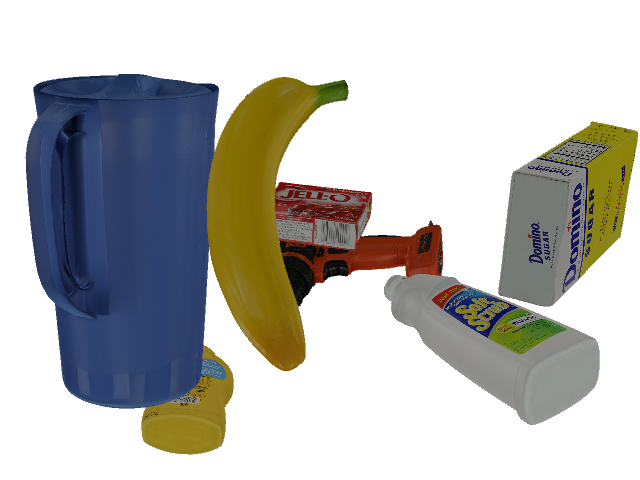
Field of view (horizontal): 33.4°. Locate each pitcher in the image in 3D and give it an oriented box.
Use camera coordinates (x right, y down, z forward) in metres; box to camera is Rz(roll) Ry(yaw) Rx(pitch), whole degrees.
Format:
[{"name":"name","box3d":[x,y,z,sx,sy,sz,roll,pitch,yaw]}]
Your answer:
[{"name":"pitcher","box3d":[-0.148,0.000,0.797,0.149,0.243,0.145,-5,16,-22]}]

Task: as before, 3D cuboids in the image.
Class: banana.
[{"name":"banana","box3d":[-0.029,-0.024,0.588,0.069,0.197,0.037,8,-32,3]}]

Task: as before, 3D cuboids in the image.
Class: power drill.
[{"name":"power drill","box3d":[0.037,0.031,1.173,0.188,0.057,0.184,2,30,12]}]

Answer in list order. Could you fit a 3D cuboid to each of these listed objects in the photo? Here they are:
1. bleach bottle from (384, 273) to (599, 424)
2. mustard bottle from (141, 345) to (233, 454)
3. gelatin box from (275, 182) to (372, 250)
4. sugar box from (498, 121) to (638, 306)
[{"name":"bleach bottle","box3d":[0.146,0.089,1.045,0.102,0.068,0.251,-20,28,-31]},{"name":"mustard bottle","box3d":[-0.157,0.184,1.310,0.096,0.058,0.191,2,25,1]},{"name":"gelatin box","box3d":[-0.004,-0.023,0.948,0.089,0.030,0.073,8,25,11]},{"name":"sugar box","box3d":[0.185,-0.024,0.782,0.048,0.093,0.176,13,23,25]}]
